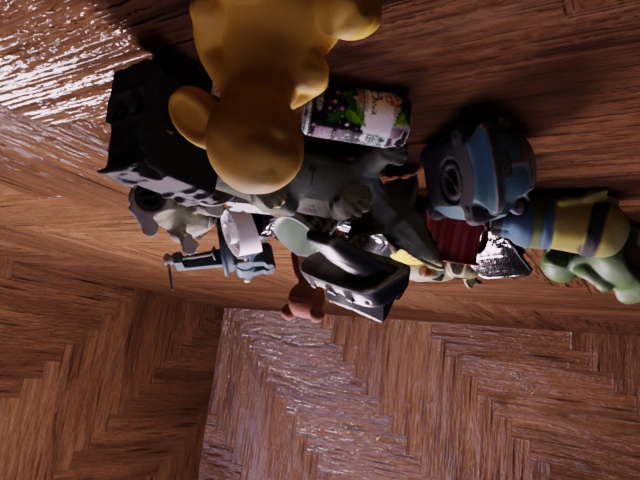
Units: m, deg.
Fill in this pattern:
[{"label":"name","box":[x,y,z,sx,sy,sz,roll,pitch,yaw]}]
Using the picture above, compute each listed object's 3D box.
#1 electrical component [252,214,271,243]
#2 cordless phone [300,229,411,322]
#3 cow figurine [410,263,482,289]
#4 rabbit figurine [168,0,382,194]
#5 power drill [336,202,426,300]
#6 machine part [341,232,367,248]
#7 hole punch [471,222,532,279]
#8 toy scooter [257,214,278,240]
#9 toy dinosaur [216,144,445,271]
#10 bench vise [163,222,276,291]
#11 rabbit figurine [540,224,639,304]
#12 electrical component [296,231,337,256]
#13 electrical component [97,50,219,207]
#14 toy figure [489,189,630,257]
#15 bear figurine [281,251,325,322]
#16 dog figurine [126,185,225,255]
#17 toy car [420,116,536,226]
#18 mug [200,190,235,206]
[{"label":"electrical component","box":[-0.156,-0.032,1.079,0.119,0.047,0.075,10,166,-20]},{"label":"cordless phone","box":[0.019,0.027,0.703,0.147,0.088,0.184,18,168,42]},{"label":"cow figurine","box":[0.264,0.057,1.156,0.127,0.085,0.195,11,170,-25]},{"label":"rabbit figurine","box":[-0.050,-0.113,0.384,0.122,0.173,0.162,12,163,-36]},{"label":"power drill","box":[0.133,0.015,0.916,0.232,0.086,0.207,14,145,4]},{"label":"machine part","box":[0.100,0.030,1.137,0.079,0.079,0.243,2,165,22]},{"label":"hole punch","box":[0.298,-0.005,0.905,0.115,0.092,0.142,44,154,-23]},{"label":"toy scooter","box":[-0.038,-0.033,0.947,0.135,0.075,0.184,6,169,-10]},{"label":"toy dinosaur","box":[-0.020,-0.071,0.702,0.405,0.131,0.192,14,167,-1]},{"label":"bench vise","box":[-0.224,0.037,1.209,0.241,0.129,0.223,-9,162,-9]},{"label":"rabbit figurine","box":[0.435,0.037,0.889,0.159,0.121,0.170,22,159,-27]},{"label":"electrical component","box":[-0.002,-0.003,0.922,0.063,0.021,0.094,-7,152,-48]},{"label":"electrical component","box":[-0.145,-0.110,0.524,0.058,0.134,0.114,-2,168,34]},{"label":"toy figure","box":[0.335,-0.021,0.761,0.180,0.089,0.082,1,172,14]},{"label":"bear figurine","box":[-0.006,0.087,1.184,0.120,0.196,0.132,-5,164,33]},{"label":"dog figurine","box":[-0.256,-0.060,0.929,0.172,0.121,0.191,47,173,-16]},{"label":"toy car","box":[0.183,-0.073,0.599,0.103,0.109,0.162,-9,179,-12]},{"label":"mug","box":[-0.176,-0.087,0.775,0.109,0.080,0.107,7,175,-19]}]
